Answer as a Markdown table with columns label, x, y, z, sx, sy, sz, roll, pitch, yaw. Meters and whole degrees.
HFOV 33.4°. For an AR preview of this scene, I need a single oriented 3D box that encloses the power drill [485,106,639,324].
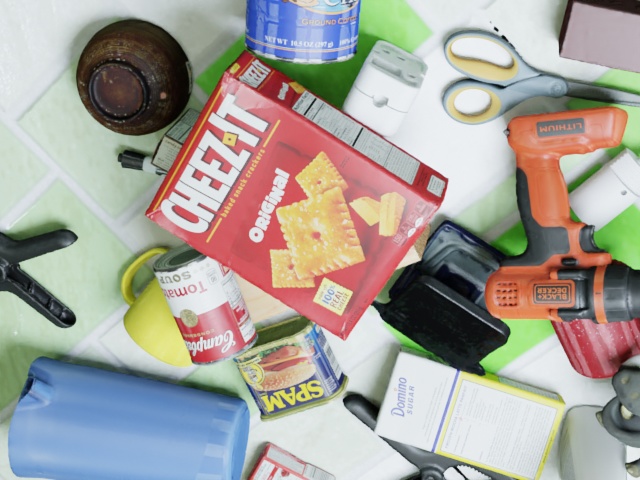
| label | x | y | z | sx | sy | sz | roll | pitch | yaw |
| --- | --- | --- | --- | --- | --- | --- | --- | --- | --- |
| power drill | 0.234 | -0.020 | 0.938 | 0.185 | 0.057 | 0.187 | -2 | 84 | 25 |

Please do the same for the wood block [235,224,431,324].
| label | x | y | z | sx | sy | sz | roll | pitch | yaw |
| --- | --- | --- | --- | --- | --- | --- | --- | --- | --- |
| wood block | -0.007 | 0.001 | 1.037 | 0.206 | 0.090 | 0.090 | -22 | 107 | 21 |

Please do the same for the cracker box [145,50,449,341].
| label | x | y | z | sx | sy | sz | roll | pitch | yaw |
| --- | --- | --- | --- | --- | --- | --- | --- | --- | --- |
| cracker box | -0.022 | -0.036 | 0.930 | 0.213 | 0.072 | 0.164 | 32 | 118 | -3 |

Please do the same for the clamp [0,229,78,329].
| label | x | y | z | sx | sy | sz | roll | pitch | yaw |
| --- | --- | --- | --- | --- | --- | --- | --- | --- | --- |
| clamp | -0.333 | 0.019 | 1.146 | 0.171 | 0.039 | 0.120 | 20 | 115 | 3 |

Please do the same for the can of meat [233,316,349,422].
| label | x | y | z | sx | sy | sz | roll | pitch | yaw |
| --- | --- | --- | --- | --- | --- | --- | --- | --- | --- |
| can of meat | -0.033 | 0.133 | 1.124 | 0.102 | 0.057 | 0.084 | -20 | 106 | 19 |

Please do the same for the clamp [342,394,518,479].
| label | x | y | z | sx | sy | sz | roll | pitch | yaw |
| --- | --- | --- | --- | --- | --- | --- | --- | --- | --- |
| clamp | 0.116 | 0.243 | 1.152 | 0.210 | 0.036 | 0.164 | -1 | 110 | 12 |

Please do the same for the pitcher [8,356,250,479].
| label | x | y | z | sx | sy | sz | roll | pitch | yaw |
| --- | --- | --- | --- | --- | --- | --- | --- | --- | --- |
| pitcher | -0.203 | 0.214 | 1.168 | 0.243 | 0.149 | 0.145 | 8 | 100 | 5 |

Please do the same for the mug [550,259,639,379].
| label | x | y | z | sx | sy | sz | roll | pitch | yaw |
| --- | --- | --- | --- | --- | --- | --- | --- | --- | --- |
| mug | 0.273 | 0.075 | 1.007 | 0.117 | 0.093 | 0.081 | -9 | 119 | 39 |

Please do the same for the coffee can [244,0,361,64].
| label | x | y | z | sx | sy | sz | roll | pitch | yaw |
| --- | --- | --- | --- | --- | --- | --- | --- | --- | --- |
| coffee can | -0.012 | -0.235 | 0.923 | 0.103 | 0.102 | 0.140 | 9 | 116 | 8 |

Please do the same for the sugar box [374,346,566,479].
| label | x | y | z | sx | sy | sz | roll | pitch | yaw |
| --- | --- | --- | --- | --- | --- | --- | --- | --- | --- |
| sugar box | 0.152 | 0.180 | 1.099 | 0.176 | 0.048 | 0.093 | 18 | 96 | 7 |

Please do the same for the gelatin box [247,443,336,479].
| label | x | y | z | sx | sy | sz | roll | pitch | yaw |
| --- | --- | --- | --- | --- | --- | --- | --- | --- | --- |
| gelatin box | -0.038 | 0.280 | 1.207 | 0.089 | 0.030 | 0.073 | 27 | 118 | -1 |

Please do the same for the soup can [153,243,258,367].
| label | x | y | z | sx | sy | sz | roll | pitch | yaw |
| --- | --- | --- | --- | --- | --- | --- | --- | --- | --- |
| soup can | -0.107 | 0.057 | 0.995 | 0.069 | 0.068 | 0.102 | -14 | 108 | 18 |

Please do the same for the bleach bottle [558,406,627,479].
| label | x | y | z | sx | sy | sz | roll | pitch | yaw |
| --- | --- | --- | --- | --- | --- | --- | --- | --- | --- |
| bleach bottle | 0.262 | 0.264 | 1.009 | 0.068 | 0.250 | 0.102 | 4 | 115 | 10 |

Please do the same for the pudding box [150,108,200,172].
| label | x | y | z | sx | sy | sz | roll | pitch | yaw |
| --- | --- | --- | --- | --- | --- | --- | --- | --- | --- |
| pudding box | -0.095 | -0.075 | 1.021 | 0.113 | 0.090 | 0.039 | 26 | 116 | -1 |

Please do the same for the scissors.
| label | x | y | z | sx | sy | sz | roll | pitch | yaw |
| --- | --- | --- | --- | --- | --- | --- | --- | --- | --- |
| scissors | 0.200 | -0.126 | 0.975 | 0.202 | 0.016 | 0.096 | 25 | 118 | 0 |

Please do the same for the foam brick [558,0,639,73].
| label | x | y | z | sx | sy | sz | roll | pitch | yaw |
| --- | --- | --- | --- | --- | --- | --- | --- | --- | --- |
| foam brick | 0.249 | -0.180 | 0.918 | 0.078 | 0.053 | 0.051 | 13 | 116 | 6 |

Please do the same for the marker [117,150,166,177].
| label | x | y | z | sx | sy | sz | roll | pitch | yaw |
| --- | --- | --- | --- | --- | --- | --- | --- | --- | --- |
| marker | -0.145 | -0.070 | 1.074 | 0.121 | 0.020 | 0.020 | 13 | 116 | 6 |
